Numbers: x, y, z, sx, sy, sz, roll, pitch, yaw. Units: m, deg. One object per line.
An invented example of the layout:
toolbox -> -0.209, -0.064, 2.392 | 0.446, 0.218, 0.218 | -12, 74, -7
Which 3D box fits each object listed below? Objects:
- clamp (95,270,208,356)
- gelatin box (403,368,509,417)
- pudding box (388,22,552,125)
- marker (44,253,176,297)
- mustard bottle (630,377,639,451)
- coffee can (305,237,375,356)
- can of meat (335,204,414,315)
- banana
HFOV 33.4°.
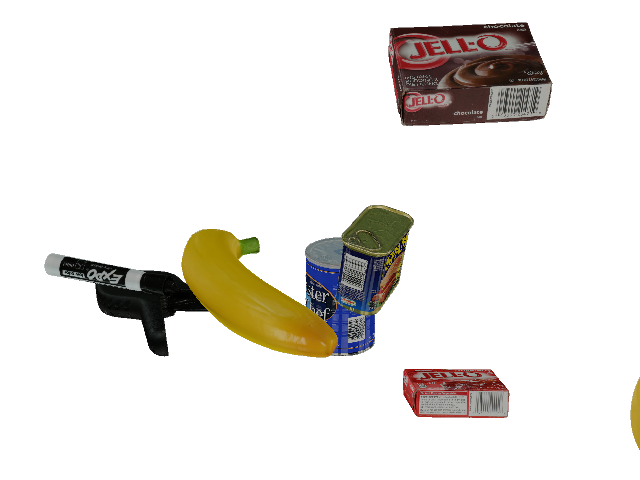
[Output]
clamp -> -0.168, 0.065, 1.090 | 0.210, 0.036, 0.164 | 11, 20, 34
gelatin box -> 0.126, 0.142, 1.006 | 0.089, 0.030, 0.073 | 1, 8, -3
pudding box -> 0.112, -0.129, 0.821 | 0.113, 0.039, 0.090 | -1, 42, -3
marker -> -0.175, 0.029, 0.890 | 0.121, 0.020, 0.020 | 9, 3, 21
mustard bottle -> 0.213, 0.103, 0.550 | 0.096, 0.058, 0.191 | -1, 37, 4
coffee can -> 0.029, 0.079, 1.517 | 0.103, 0.140, 0.103 | 0, 22, 0
can of meat -> 0.058, 0.022, 1.172 | 0.057, 0.084, 0.102 | 19, 33, 17
banana -> -0.050, 0.026, 0.687 | 0.069, 0.037, 0.198 | -6, 21, -16
